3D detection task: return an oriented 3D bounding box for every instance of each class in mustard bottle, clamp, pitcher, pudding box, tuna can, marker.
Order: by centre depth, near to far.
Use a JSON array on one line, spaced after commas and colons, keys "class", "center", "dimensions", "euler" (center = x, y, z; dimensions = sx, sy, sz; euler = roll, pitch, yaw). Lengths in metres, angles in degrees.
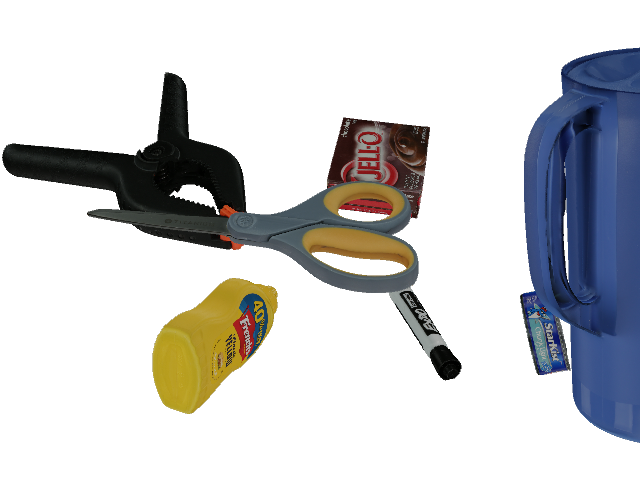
[{"class": "pitcher", "center": [0.209, 0.005, 0.676], "dimensions": [0.149, 0.243, 0.144], "euler": [3, 21, 16]}, {"class": "clamp", "center": [-0.117, -0.060, 0.808], "dimensions": [0.210, 0.036, 0.164], "euler": [29, 52, 33]}, {"class": "marker", "center": [0.081, 0.070, 0.837], "dimensions": [0.020, 0.020, 0.121], "euler": [0, 28, -17]}, {"class": "pudding box", "center": [0.057, -0.072, 1.044], "dimensions": [0.090, 0.039, 0.113], "euler": [8, 38, 5]}, {"class": "tuna can", "center": [0.226, 0.092, 1.076], "dimensions": [0.034, 0.086, 0.086], "euler": [-13, -3, 12]}, {"class": "mustard bottle", "center": [-0.098, 0.093, 1.102], "dimensions": [0.058, 0.096, 0.191], "euler": [12, 27, 23]}]

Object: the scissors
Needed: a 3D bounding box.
[{"class": "scissors", "center": [-0.032, -0.018, 0.654], "dimensions": [0.202, 0.016, 0.096], "euler": [17, 45, 15]}]
